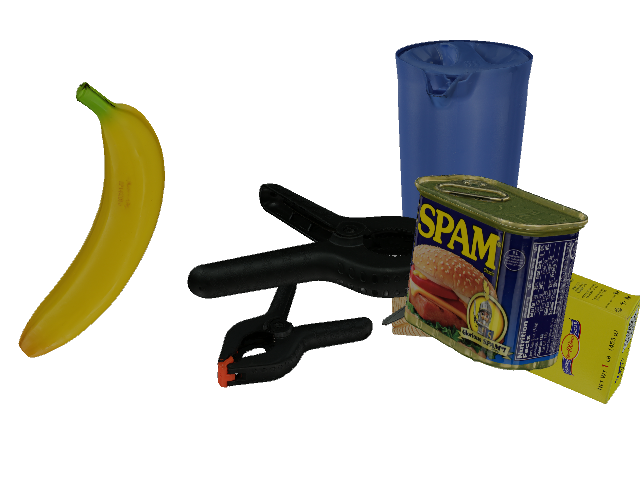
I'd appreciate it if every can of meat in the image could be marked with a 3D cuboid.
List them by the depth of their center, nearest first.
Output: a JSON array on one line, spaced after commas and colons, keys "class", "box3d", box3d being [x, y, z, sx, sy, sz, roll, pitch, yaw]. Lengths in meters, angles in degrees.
[{"class": "can of meat", "box3d": [0.093, 0.016, 0.593, 0.057, 0.084, 0.102, -5, 20, -32]}]

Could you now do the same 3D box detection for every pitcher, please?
[{"class": "pitcher", "box3d": [0.146, -0.081, 1.094, 0.149, 0.243, 0.145, -10, 25, -20]}]

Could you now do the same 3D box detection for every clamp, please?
[{"class": "clamp", "box3d": [0.019, 0.002, 0.823, 0.210, 0.036, 0.164, 3, 30, 10]}, {"class": "clamp", "box3d": [-0.045, 0.091, 1.092, 0.171, 0.039, 0.120, -21, 37, -33]}]

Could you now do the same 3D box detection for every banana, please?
[{"class": "banana", "box3d": [-0.139, -0.008, 0.674, 0.069, 0.198, 0.037, 8, 28, -22]}]

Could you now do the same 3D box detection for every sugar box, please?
[{"class": "sugar box", "box3d": [0.180, 0.064, 0.927, 0.176, 0.093, 0.048, 20, 33, 25]}]

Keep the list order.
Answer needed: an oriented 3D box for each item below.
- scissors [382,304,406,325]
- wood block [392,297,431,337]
[{"class": "scissors", "box3d": [0.124, 0.051, 1.247, 0.201, 0.016, 0.096, -11, 40, -35]}, {"class": "wood block", "box3d": [0.168, 0.062, 1.631, 0.091, 0.090, 0.206, 3, 23, 11]}]
